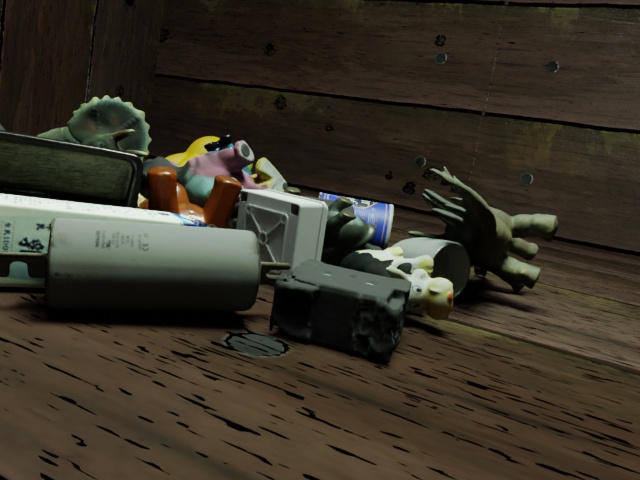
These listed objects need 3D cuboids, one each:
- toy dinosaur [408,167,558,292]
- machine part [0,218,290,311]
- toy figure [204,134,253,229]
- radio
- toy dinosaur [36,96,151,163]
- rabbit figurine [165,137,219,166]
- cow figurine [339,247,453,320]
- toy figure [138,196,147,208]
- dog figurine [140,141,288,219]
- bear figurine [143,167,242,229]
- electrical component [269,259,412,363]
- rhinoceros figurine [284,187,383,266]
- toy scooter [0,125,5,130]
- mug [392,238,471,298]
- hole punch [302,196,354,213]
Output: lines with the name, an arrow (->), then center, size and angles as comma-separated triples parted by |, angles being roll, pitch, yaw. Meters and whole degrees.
toy dinosaur -> 0.235, -0.005, 0.798 | 0.199, 0.105, 0.471 | 17, -11, 17
machine part -> -0.142, 0.023, 0.466 | 0.243, 0.079, 0.079 | 5, 9, -23
toy figure -> -0.149, -0.095, 0.965 | 0.082, 0.180, 0.089 | -19, 7, 14
radio -> -0.320, -0.049, 0.581 | 0.229, 0.131, 0.073 | 7, 9, -24
toy dinosaur -> -0.377, -0.149, 0.944 | 0.192, 0.131, 0.405 | -22, 8, -8
rabbit figurine -> -0.233, -0.114, 1.015 | 0.122, 0.173, 0.162 | 21, 9, 37
cow figurine -> 0.080, 0.049, 0.623 | 0.098, 0.068, 0.167 | 2, 7, -18
toy figure -> -0.332, -0.059, 0.927 | 0.064, 0.058, 0.154 | 49, 8, 0
dog figurine -> -0.185, -0.075, 0.873 | 0.219, 0.108, 0.191 | -8, -28, 29
bear figurine -> -0.191, -0.042, 0.730 | 0.120, 0.131, 0.196 | 7, 14, -24
electrical component -> 0.026, 0.060, 0.516 | 0.115, 0.058, 0.134 | 14, 9, 11
rhinoceros figurine -> 0.011, -0.004, 0.772 | 0.190, 0.112, 0.073 | 17, 20, -19
toy scooter -> -0.478, -0.081, 0.671 | 0.184, 0.075, 0.135 | -37, -2, 43
mug -> 0.136, 0.042, 0.752 | 0.109, 0.080, 0.107 | -35, 25, -21
hole punch -> -0.002, -0.003, 0.893 | 0.142, 0.092, 0.116 | 11, 36, -9
